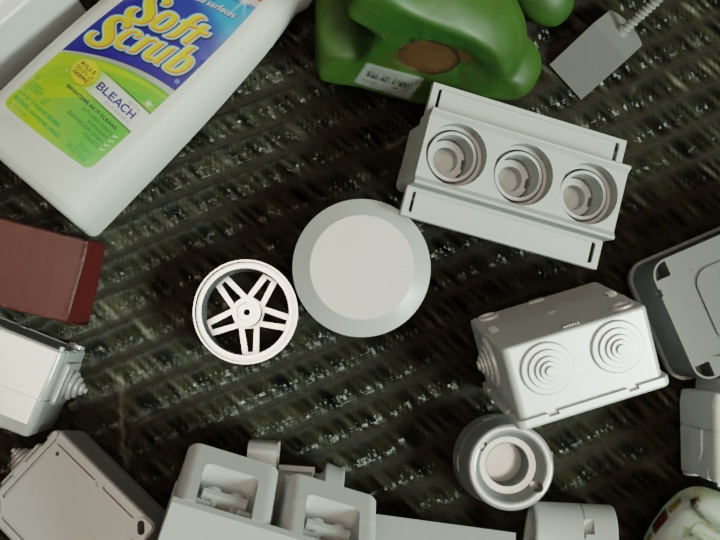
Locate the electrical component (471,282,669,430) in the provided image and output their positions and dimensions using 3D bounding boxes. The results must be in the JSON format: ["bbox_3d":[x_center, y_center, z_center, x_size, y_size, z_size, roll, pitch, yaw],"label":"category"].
[{"bbox_3d":[0.117,0.046,0.622,0.100,0.099,0.048,-17,100,-4],"label":"electrical component"}]

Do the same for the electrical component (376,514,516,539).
[{"bbox_3d":[0.034,0.220,0.588,0.089,0.061,0.150,7,54,5],"label":"electrical component"}]

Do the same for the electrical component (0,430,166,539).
[{"bbox_3d":[-0.165,0.137,0.624,0.096,0.061,0.061,42,85,8],"label":"electrical component"}]

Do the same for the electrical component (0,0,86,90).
[{"bbox_3d":[-0.224,-0.146,0.627,0.113,0.078,0.057,-42,86,-5],"label":"electrical component"}]

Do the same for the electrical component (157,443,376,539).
[{"bbox_3d":[-0.070,0.192,0.584,0.105,0.060,0.186,18,115,-7],"label":"electrical component"}]

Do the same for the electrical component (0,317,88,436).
[{"bbox_3d":[-0.207,0.061,0.622,0.096,0.061,0.061,22,85,-1],"label":"electrical component"}]

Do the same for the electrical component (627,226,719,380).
[{"bbox_3d":[0.229,0.012,0.650,0.113,0.057,0.078,-23,88,-4],"label":"electrical component"}]

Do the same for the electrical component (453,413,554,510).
[{"bbox_3d":[0.086,0.115,0.641,0.055,0.047,0.055,0,86,-3],"label":"electrical component"}]

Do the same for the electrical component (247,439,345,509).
[{"bbox_3d":[-0.039,0.141,0.628,0.057,0.058,0.078,4,86,0],"label":"electrical component"}]

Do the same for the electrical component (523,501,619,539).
[{"bbox_3d":[0.123,0.164,0.637,0.047,0.055,0.055,6,86,1],"label":"electrical component"}]

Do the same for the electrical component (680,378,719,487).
[{"bbox_3d":[0.247,0.095,0.643,0.096,0.061,0.061,0,86,-3],"label":"electrical component"}]

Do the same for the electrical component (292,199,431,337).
[{"bbox_3d":[0.000,0.000,0.642,0.080,0.051,0.080,0,86,-3],"label":"electrical component"}]

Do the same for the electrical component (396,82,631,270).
[{"bbox_3d":[0.087,-0.053,0.637,0.121,0.063,0.078,15,86,-10],"label":"electrical component"}]
